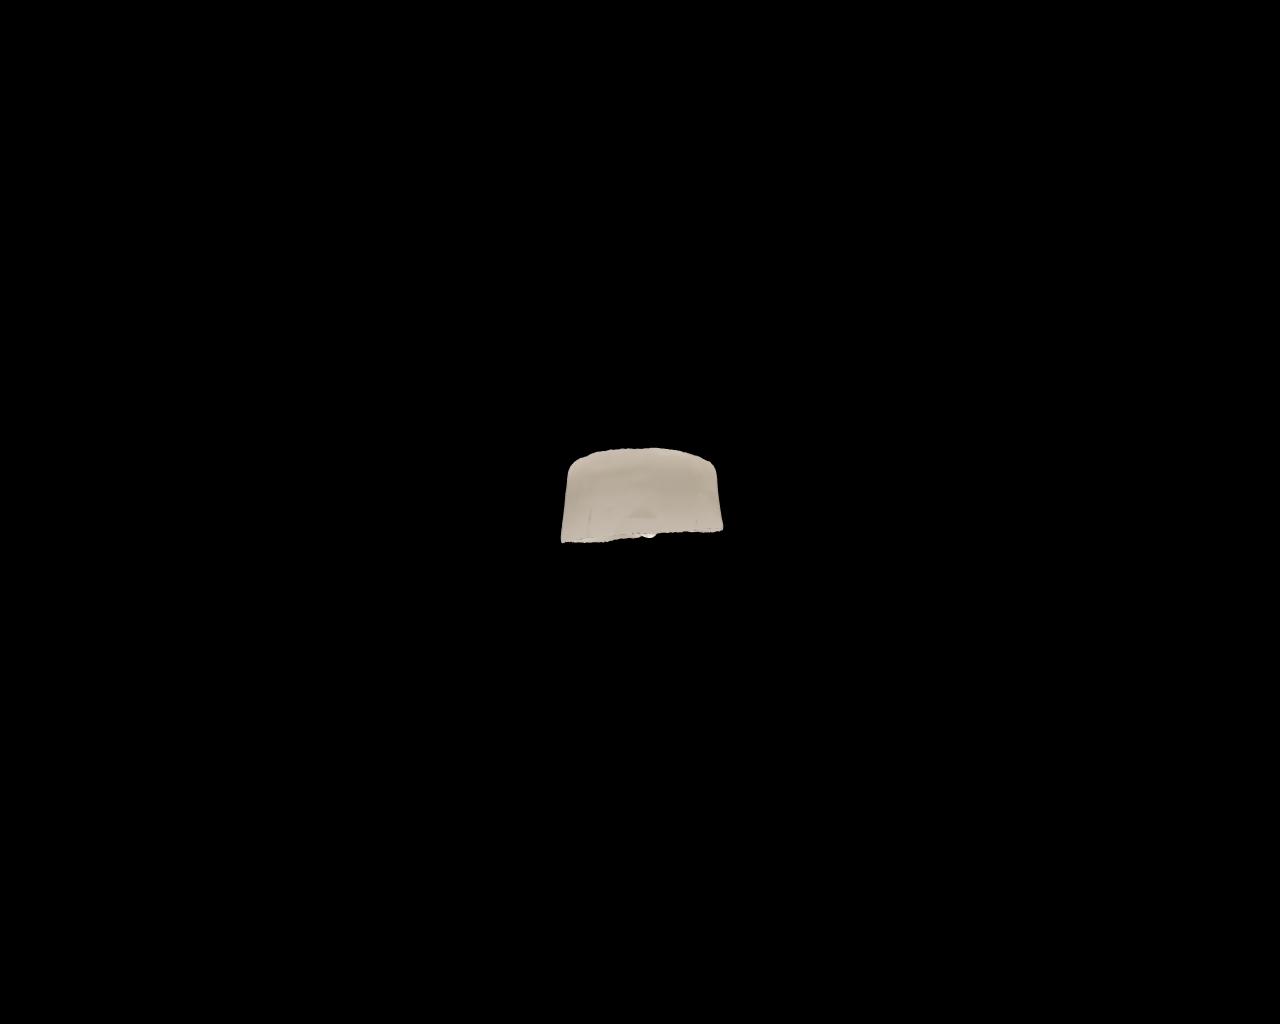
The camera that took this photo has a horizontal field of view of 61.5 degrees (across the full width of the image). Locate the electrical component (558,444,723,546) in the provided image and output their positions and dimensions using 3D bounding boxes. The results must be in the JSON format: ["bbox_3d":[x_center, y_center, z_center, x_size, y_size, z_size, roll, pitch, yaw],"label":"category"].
[{"bbox_3d":[0.001,-0.003,0.650,0.099,0.064,0.099,0,-15,0],"label":"electrical component"}]
